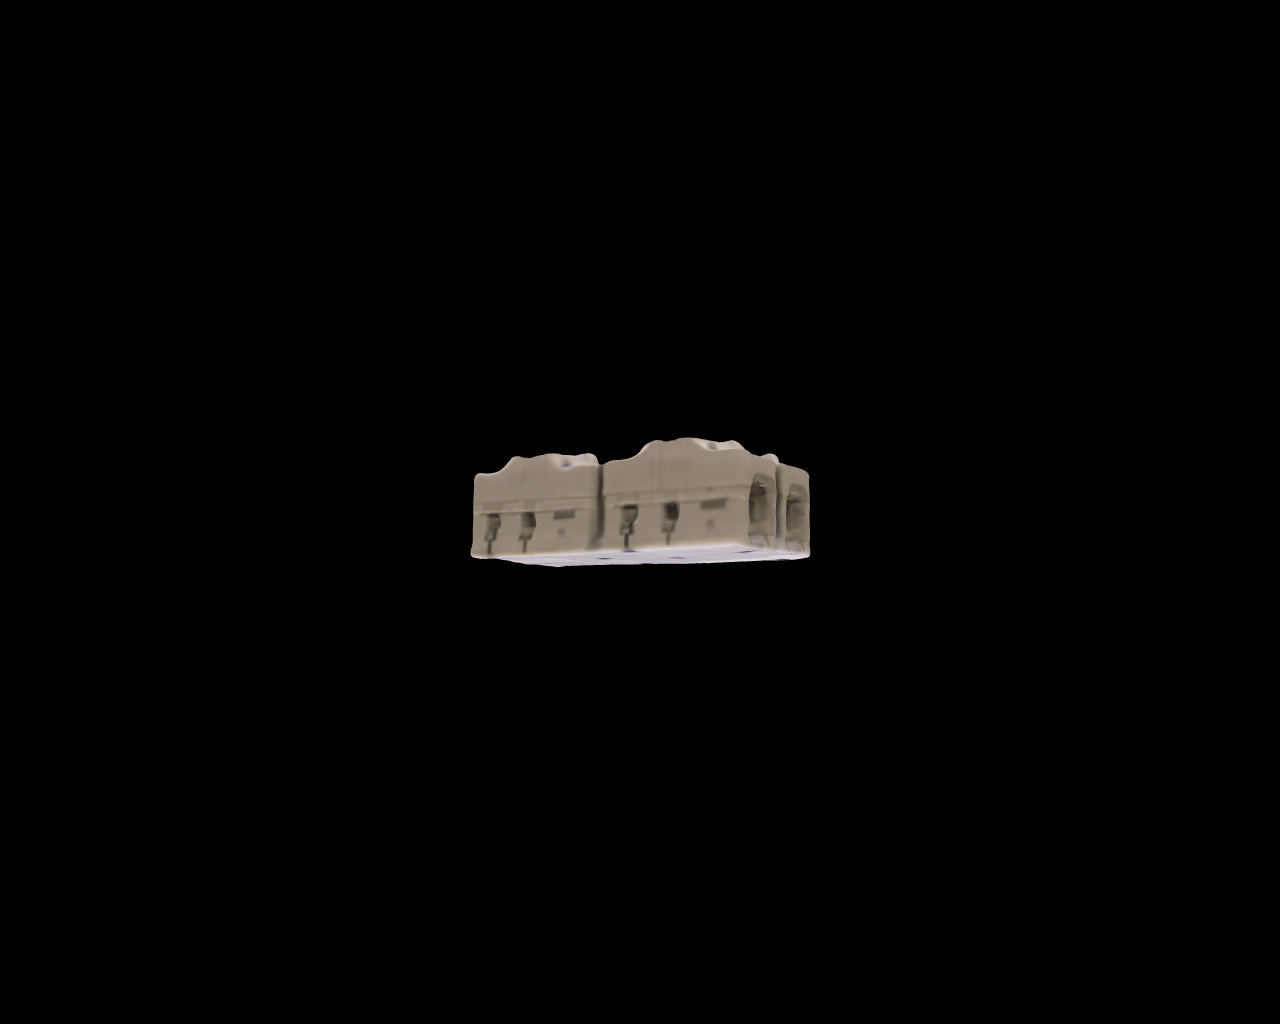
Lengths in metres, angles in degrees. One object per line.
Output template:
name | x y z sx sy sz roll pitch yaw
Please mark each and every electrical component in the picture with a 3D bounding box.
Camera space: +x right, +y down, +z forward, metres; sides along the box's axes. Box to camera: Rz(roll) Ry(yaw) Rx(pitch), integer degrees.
electrical component | 0.001 -0.003 0.650 0.186 0.060 0.105 -4 -7 29
